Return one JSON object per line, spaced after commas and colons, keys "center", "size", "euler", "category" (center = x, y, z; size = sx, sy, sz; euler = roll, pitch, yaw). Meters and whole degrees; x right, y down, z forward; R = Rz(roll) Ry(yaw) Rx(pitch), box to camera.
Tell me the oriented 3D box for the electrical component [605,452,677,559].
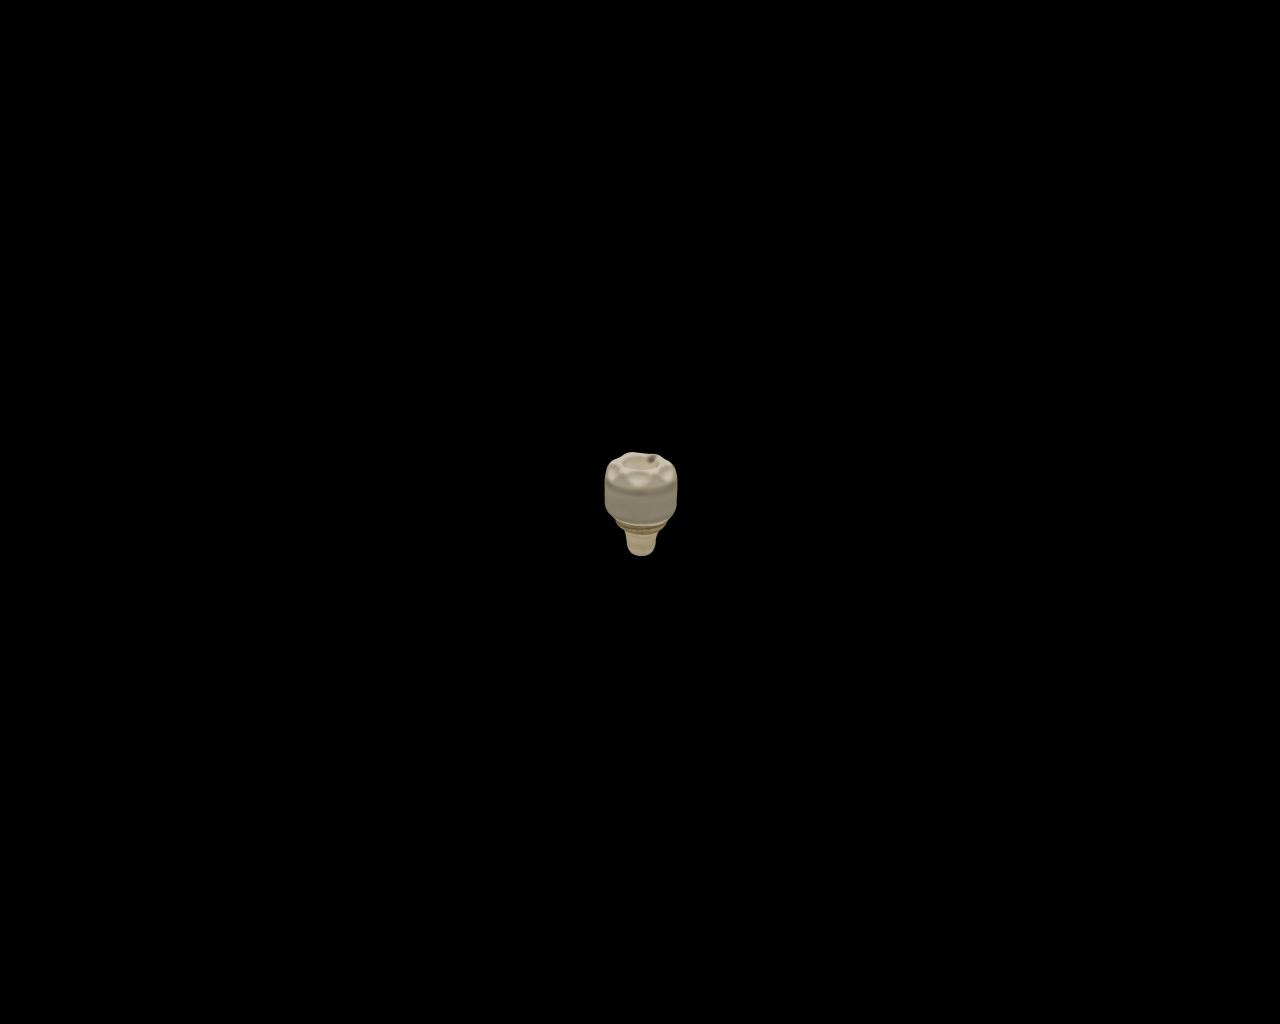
{"center": [0.001, -0.003, 0.650], "size": [0.043, 0.062, 0.043], "euler": [0, 23, 0], "category": "electrical component"}
